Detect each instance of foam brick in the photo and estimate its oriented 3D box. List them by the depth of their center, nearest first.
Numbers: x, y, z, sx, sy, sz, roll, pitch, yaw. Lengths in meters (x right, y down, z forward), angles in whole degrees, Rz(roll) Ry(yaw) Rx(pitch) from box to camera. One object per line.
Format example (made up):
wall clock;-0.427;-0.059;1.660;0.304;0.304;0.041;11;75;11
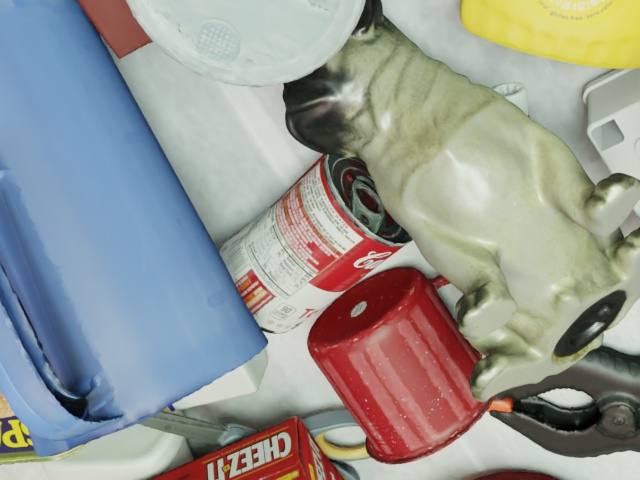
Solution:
foam brick;-0.081;-0.135;0.530;0.053;0.078;0.051;-21;114;25

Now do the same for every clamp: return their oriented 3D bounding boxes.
clamp;0.187;0.107;0.641;0.172;0.039;0.120;-5;109;23

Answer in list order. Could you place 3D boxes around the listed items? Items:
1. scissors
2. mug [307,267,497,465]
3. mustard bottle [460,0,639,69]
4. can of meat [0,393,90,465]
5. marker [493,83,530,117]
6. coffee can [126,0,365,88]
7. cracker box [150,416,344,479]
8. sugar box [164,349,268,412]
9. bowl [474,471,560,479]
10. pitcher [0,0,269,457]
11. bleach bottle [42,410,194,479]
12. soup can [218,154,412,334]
scissors;-0.037;0.120;0.689;0.096;0.016;0.201;-41;124;21
mug;0.055;0.063;0.626;0.117;0.093;0.081;-35;106;-1
mustard bottle;0.128;-0.174;0.463;0.096;0.058;0.192;14;124;4
can of meat;-0.195;0.089;0.663;0.102;0.057;0.084;-8;109;20
marker;0.111;-0.028;0.587;0.020;0.020;0.121;-5;121;17
coffee can;-0.018;-0.143;0.470;0.103;0.140;0.103;7;124;10
cracker box;-0.039;0.232;0.718;0.164;0.072;0.213;-25;126;7
sugar box;-0.130;0.071;0.698;0.176;0.048;0.093;-16;116;20
bowl;0.136;0.207;0.711;0.162;0.055;0.162;7;124;10
pitcher;-0.137;-0.019;0.545;0.243;0.144;0.149;64;154;-3
bleach bottle;-0.112;0.233;0.790;0.103;0.068;0.251;-7;123;18
soup can;-0.004;0.001;0.605;0.068;0.068;0.102;42;123;-14
